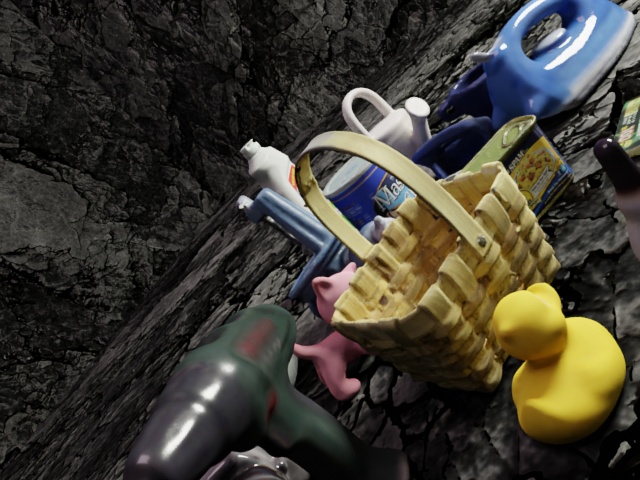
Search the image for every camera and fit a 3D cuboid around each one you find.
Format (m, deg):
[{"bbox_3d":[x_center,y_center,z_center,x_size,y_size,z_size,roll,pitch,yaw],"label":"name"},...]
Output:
[{"bbox_3d":[-0.075,0.246,0.509,0.143,0.101,0.136,-48,15,-13],"label":"camera"}]

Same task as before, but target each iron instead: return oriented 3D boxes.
[{"bbox_3d":[0.317,-0.272,0.781,0.258,0.141,0.118,-48,15,-12],"label":"iron"}]

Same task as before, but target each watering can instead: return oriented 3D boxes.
[{"bbox_3d":[0.119,-0.177,0.954,0.172,0.194,0.101,-34,18,34],"label":"watering can"}]

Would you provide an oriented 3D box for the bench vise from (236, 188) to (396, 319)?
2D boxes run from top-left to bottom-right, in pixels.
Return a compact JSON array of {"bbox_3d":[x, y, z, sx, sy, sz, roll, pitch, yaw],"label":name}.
[{"bbox_3d":[0.009,-0.004,0.726,0.207,0.220,0.121,-36,17,31],"label":"bench vise"}]

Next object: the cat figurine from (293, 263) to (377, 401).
[{"bbox_3d":[0.021,0.092,0.636,0.128,0.118,0.067,-48,15,-11],"label":"cat figurine"}]

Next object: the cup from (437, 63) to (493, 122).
[{"bbox_3d":[0.248,-0.205,0.877,0.117,0.095,0.091,-41,15,12],"label":"cup"}]

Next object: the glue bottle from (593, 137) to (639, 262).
[{"bbox_3d":[0.187,0.015,0.285,0.037,0.173,0.078,-36,17,30],"label":"glue bottle"}]

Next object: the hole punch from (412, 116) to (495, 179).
[{"bbox_3d":[0.197,-0.132,0.824,0.108,0.091,0.101,-33,19,37],"label":"hole punch"}]

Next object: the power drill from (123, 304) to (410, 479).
[{"bbox_3d":[-0.024,0.149,0.424,0.075,0.208,0.229,-40,15,17],"label":"power drill"}]

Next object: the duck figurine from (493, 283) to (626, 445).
[{"bbox_3d":[0.151,0.076,0.390,0.077,0.086,0.105,-27,23,48],"label":"duck figurine"}]

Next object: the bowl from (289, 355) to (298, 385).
[{"bbox_3d":[-0.083,0.187,0.743,0.167,0.075,0.167,-41,15,14],"label":"bowl"}]
